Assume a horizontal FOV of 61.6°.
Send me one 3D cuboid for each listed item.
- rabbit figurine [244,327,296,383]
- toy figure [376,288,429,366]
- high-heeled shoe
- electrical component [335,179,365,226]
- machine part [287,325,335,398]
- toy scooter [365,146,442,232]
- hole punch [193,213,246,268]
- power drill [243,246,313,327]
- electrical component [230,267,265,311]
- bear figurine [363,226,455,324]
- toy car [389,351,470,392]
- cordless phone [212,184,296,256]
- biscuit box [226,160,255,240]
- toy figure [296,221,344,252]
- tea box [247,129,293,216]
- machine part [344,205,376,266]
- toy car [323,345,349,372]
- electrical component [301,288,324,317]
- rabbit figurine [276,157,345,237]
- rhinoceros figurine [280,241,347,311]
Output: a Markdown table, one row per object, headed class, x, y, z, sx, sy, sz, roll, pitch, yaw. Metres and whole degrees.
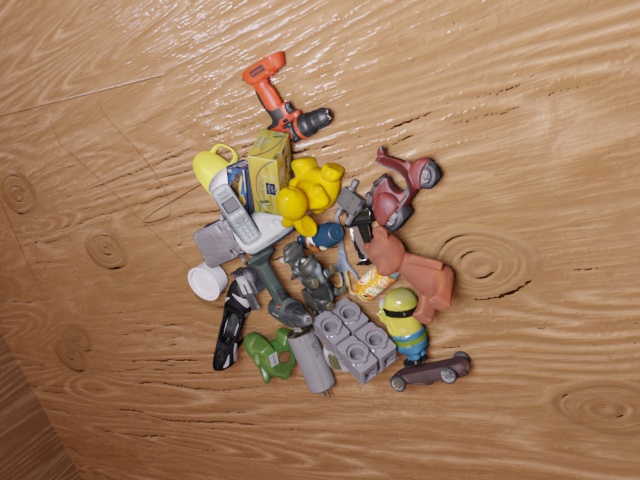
| class | x | y | z | sx | sy | sz | roll | pitch | yaw |
| --- | --- | --- | --- | --- | --- | --- | --- | --- | --- |
| rabbit figurine | -0.142 | 0.312 | 1.502 | 0.170 | 0.121 | 0.158 | 13 | 129 | 50 |
| toy figure | 0.197 | 0.192 | 1.206 | 0.089 | 0.082 | 0.180 | -18 | 97 | 28 |
| high-heeled shoe | -0.263 | 0.243 | 1.506 | 0.086 | 0.145 | 0.248 | 12 | 121 | 29 |
| electrical component | 0.068 | -0.083 | 1.171 | 0.063 | 0.021 | 0.094 | 42 | 114 | 34 |
| machine part | -0.023 | 0.313 | 1.421 | 0.079 | 0.079 | 0.243 | -11 | 105 | 38 |
| toy scooter | 0.148 | -0.112 | 1.085 | 0.135 | 0.075 | 0.183 | 41 | 127 | 10 |
| hole punch | -0.257 | 0.000 | 1.428 | 0.116 | 0.092 | 0.142 | -22 | 98 | 11 |
| power drill | -0.100 | 0.120 | 1.329 | 0.207 | 0.086 | 0.232 | 56 | 161 | -4 |
| electrical component | -0.185 | 0.127 | 1.455 | 0.075 | 0.048 | 0.119 | -20 | 101 | 40 |
| bear figurine | 0.174 | 0.066 | 1.104 | 0.196 | 0.132 | 0.120 | 26 | 146 | -4 |
| toy car | 0.249 | 0.303 | 1.219 | 0.202 | 0.089 | 0.053 | -25 | 94 | 39 |
| cordless phone | -0.156 | -0.069 | 1.267 | 0.146 | 0.089 | 0.184 | -33 | 101 | -3 |
| biscuit box | -0.183 | -0.092 | 1.332 | 0.059 | 0.063 | 0.202 | 15 | 120 | 30 |
| toy figure | -0.004 | -0.003 | 1.249 | 0.057 | 0.064 | 0.154 | 45 | 151 | -17 |
| tea box | -0.106 | -0.146 | 1.182 | 0.068 | 0.098 | 0.169 | 12 | 140 | 10 |
| machine part | 0.098 | -0.011 | 1.193 | 0.084 | 0.039 | 0.138 | -5 | 102 | 32 |
| toy car | 0.064 | 0.272 | 1.324 | 0.162 | 0.103 | 0.109 | -3 | 110 | 34 |
| electrical component | -0.006 | 0.147 | 1.348 | 0.078 | 0.045 | 0.102 | -2 | 112 | 66 |
| rabbit figurine | -0.042 | -0.090 | 1.164 | 0.122 | 0.173 | 0.162 | 25 | 121 | 17 |
| rhinoceros figurine | -0.017 | 0.081 | 1.250 | 0.112 | 0.073 | 0.190 | 13 | 143 | 54 |
